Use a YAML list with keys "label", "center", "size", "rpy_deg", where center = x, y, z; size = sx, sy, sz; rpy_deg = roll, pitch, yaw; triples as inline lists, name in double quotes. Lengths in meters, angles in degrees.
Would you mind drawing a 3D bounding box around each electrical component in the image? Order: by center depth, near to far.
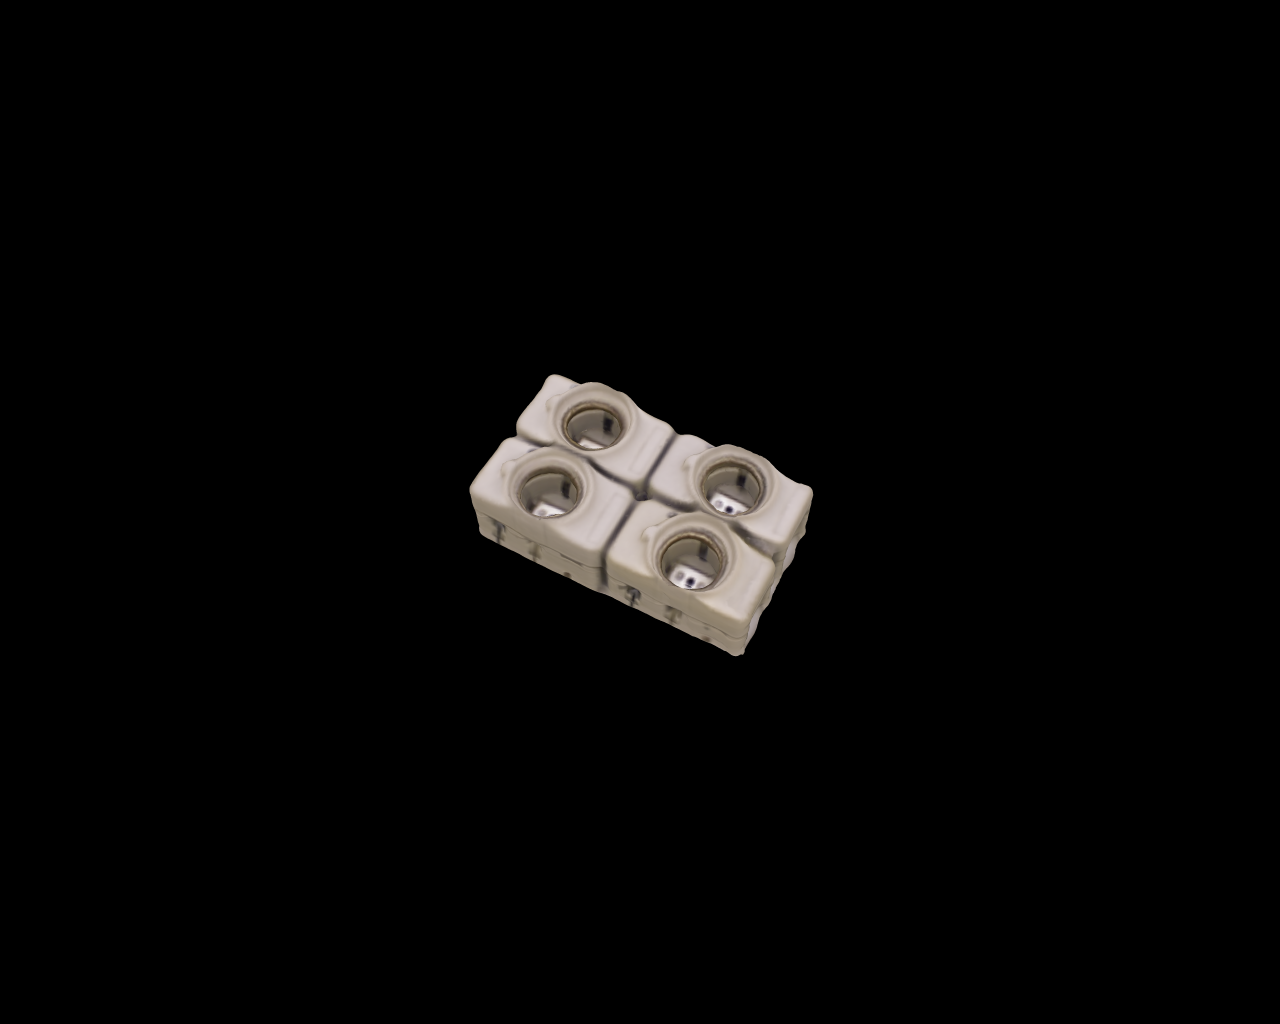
- label: "electrical component"
  center: [0.001, -0.003, 0.650]
  size: [0.186, 0.105, 0.060]
  rpy_deg: [25, -27, 14]
